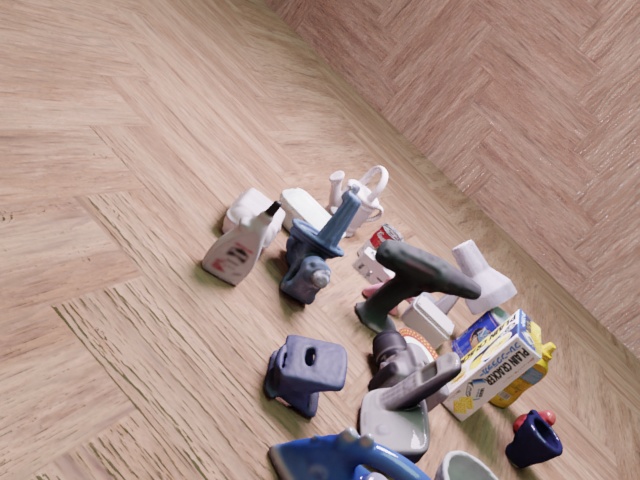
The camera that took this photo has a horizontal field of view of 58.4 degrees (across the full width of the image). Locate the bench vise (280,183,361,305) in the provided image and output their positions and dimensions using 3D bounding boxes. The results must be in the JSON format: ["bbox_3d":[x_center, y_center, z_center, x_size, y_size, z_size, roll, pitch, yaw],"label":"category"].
[{"bbox_3d":[0.019,0.008,1.083,0.122,0.219,0.207,22,30,-38],"label":"bench vise"}]

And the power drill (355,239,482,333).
[{"bbox_3d":[0.185,0.108,1.183,0.230,0.208,0.075,35,24,-15],"label":"power drill"}]

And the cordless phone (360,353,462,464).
[{"bbox_3d":[0.148,0.259,0.888,0.094,0.185,0.147,36,24,-14],"label":"cordless phone"}]

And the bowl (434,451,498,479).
[{"bbox_3d":[0.228,0.417,0.878,0.168,0.074,0.167,34,24,-17],"label":"bowl"}]

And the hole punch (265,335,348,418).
[{"bbox_3d":[-0.020,0.193,0.861,0.101,0.091,0.108,36,24,-14],"label":"hole punch"}]

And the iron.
[{"bbox_3d":[0.069,0.315,0.722,0.258,0.141,0.119,42,23,0],"label":"iron"}]

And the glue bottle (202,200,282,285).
[{"bbox_3d":[-0.119,-0.003,0.944,0.078,0.173,0.037,30,25,-25],"label":"glue bottle"}]

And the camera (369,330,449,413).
[{"bbox_3d":[0.161,0.233,1.062,0.144,0.100,0.136,27,27,-31],"label":"camera"}]

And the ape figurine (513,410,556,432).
[{"bbox_3d":[0.479,0.409,1.265,0.078,0.092,0.076,37,23,-11],"label":"ape figurine"}]

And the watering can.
[{"bbox_3d":[0.095,-0.109,1.442,0.174,0.194,0.100,16,34,-46],"label":"watering can"}]

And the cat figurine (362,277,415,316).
[{"bbox_3d":[0.177,0.107,1.288,0.128,0.117,0.067,16,34,-46],"label":"cat figurine"}]

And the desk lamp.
[{"bbox_3d":[0.340,0.117,1.406,0.203,0.213,0.118,46,23,10],"label":"desk lamp"}]

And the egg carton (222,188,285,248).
[{"bbox_3d":[-0.129,-0.039,1.126,0.107,0.069,0.150,38,23,-10],"label":"egg carton"}]

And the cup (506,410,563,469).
[{"bbox_3d":[0.426,0.412,1.175,0.092,0.095,0.117,35,24,-16],"label":"cup"}]
